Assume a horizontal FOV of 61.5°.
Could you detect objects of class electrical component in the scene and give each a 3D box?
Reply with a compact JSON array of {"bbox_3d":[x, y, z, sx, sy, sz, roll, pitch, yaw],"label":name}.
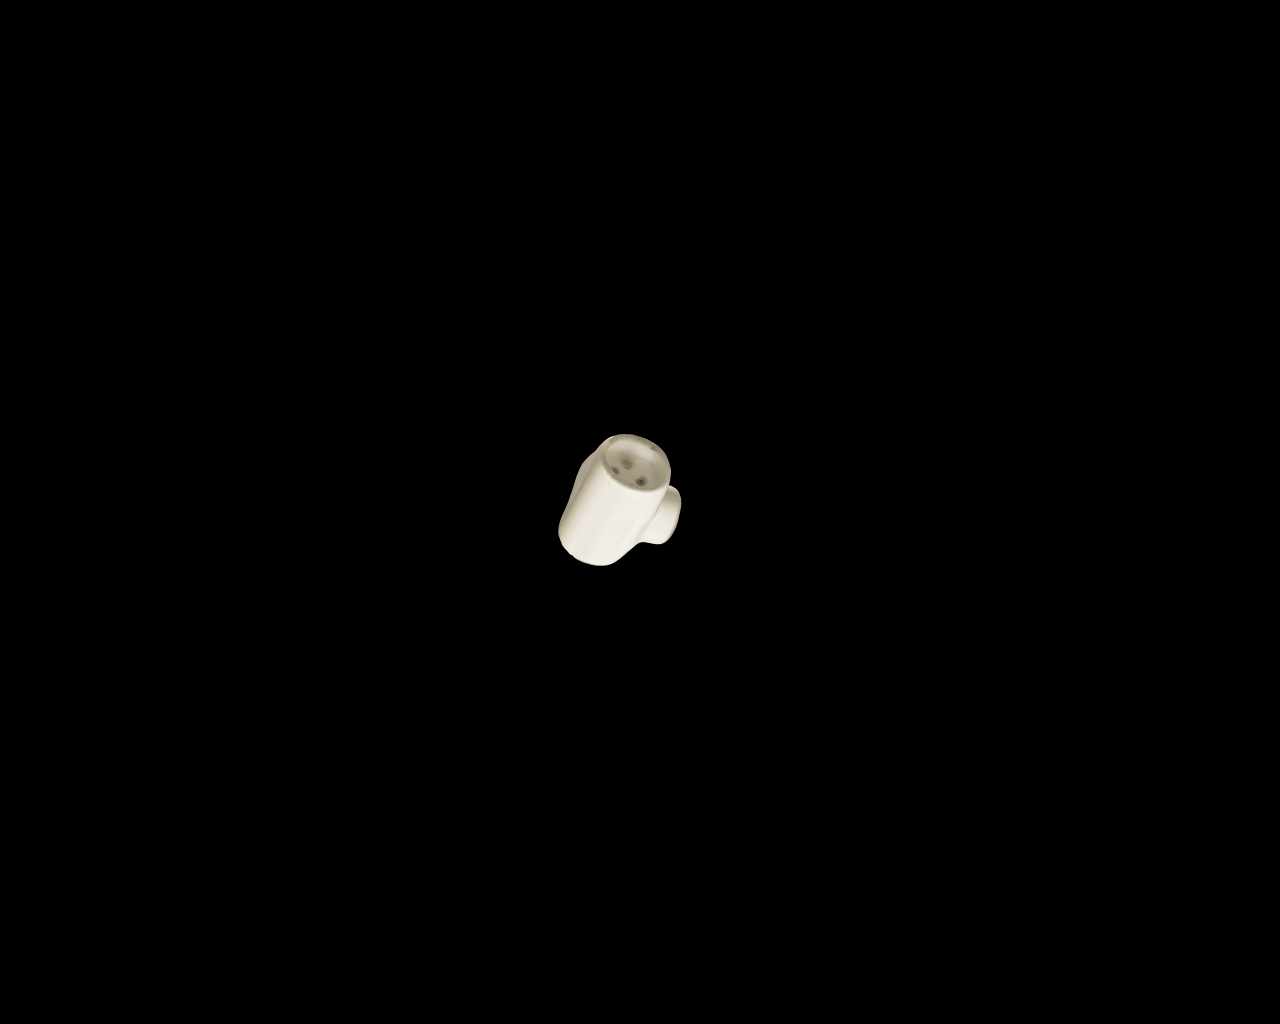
[{"bbox_3d":[0.001,-0.003,0.650,0.079,0.043,0.077,14,-42,-16],"label":"electrical component"}]
